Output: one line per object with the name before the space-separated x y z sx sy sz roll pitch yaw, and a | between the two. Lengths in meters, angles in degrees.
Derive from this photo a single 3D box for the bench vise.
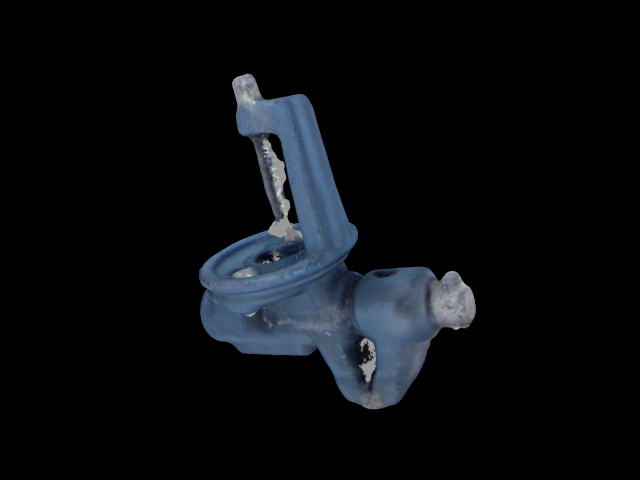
bench vise | 0.006 -0.004 0.411 0.207 0.220 0.121 4 25 9
